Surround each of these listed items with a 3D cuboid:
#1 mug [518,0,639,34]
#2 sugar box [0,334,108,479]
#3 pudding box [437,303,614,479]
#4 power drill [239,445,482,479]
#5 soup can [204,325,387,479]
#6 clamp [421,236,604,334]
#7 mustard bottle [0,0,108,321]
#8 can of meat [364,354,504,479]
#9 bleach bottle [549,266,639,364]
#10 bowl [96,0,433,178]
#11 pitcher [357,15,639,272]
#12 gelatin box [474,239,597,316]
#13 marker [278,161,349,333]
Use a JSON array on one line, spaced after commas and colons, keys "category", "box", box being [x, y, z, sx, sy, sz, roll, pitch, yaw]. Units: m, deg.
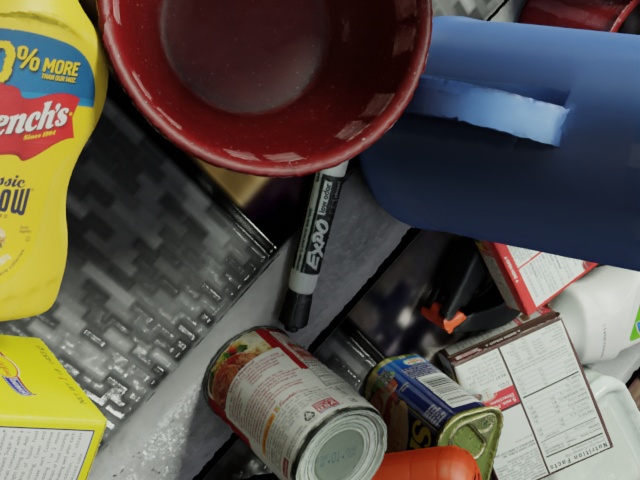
[{"category": "mug", "box": [0.188, -0.125, 0.683, 0.117, 0.082, 0.093, 5, 110, -39]}, {"category": "sugar box", "box": [-0.197, 0.073, 0.489, 0.175, 0.093, 0.048, 14, 103, -42]}, {"category": "pudding box", "box": [0.148, 0.115, 0.768, 0.090, 0.039, 0.113, -24, 103, -2]}, {"category": "power drill", "box": [0.037, 0.214, 0.690, 0.187, 0.185, 0.057, 62, 30, -28]}, {"category": "soup can", "box": [-0.015, 0.104, 0.638, 0.068, 0.102, 0.068, -18, 123, -30]}, {"category": "clamp", "box": [0.148, 0.013, 0.756, 0.171, 0.039, 0.120, -43, 119, -8]}, {"category": "mustard bottle", "box": [-0.147, -0.059, 0.480, 0.096, 0.058, 0.192, 7, 109, -36]}, {"category": "can of meat", "box": [0.071, 0.140, 0.736, 0.057, 0.084, 0.102, -8, 118, -34]}, {"category": "bleach bottle", "box": [0.263, 0.023, 0.837, 0.250, 0.068, 0.102, -25, 125, -22]}, {"category": "bowl", "box": [-0.030, -0.109, 0.518, 0.162, 0.055, 0.162, 0, 89, -17]}, {"category": "pitcher", "box": [0.126, -0.052, 0.560, 0.149, 0.243, 0.145, -35, 116, -21]}, {"category": "gelatin box", "box": [0.150, -0.005, 0.710, 0.089, 0.030, 0.073, -35, 111, -14]}, {"category": "marker", "box": [-0.004, 0.001, 0.647, 0.020, 0.020, 0.121, -1, 114, -37]}]
